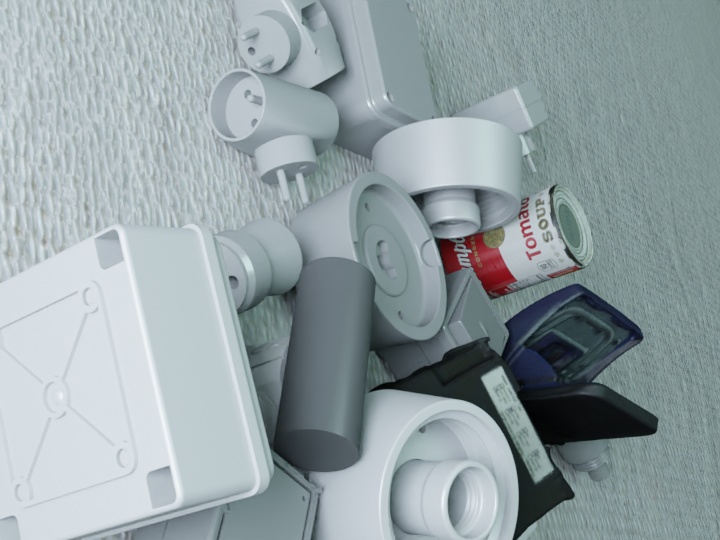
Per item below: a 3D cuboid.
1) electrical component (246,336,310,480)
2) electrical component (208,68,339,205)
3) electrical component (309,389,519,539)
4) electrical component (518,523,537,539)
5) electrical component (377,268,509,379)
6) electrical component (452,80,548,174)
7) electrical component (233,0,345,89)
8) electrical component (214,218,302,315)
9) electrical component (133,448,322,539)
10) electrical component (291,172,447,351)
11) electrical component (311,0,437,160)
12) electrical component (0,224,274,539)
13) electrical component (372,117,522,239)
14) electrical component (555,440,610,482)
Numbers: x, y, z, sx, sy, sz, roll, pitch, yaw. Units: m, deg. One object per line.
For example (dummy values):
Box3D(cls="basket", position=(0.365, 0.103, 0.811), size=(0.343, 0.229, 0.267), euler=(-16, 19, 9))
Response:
Box3D(cls="electrical component", position=(-0.038, 0.075, 0.568), size=(0.080, 0.051, 0.080), euler=(35, 44, -43))
Box3D(cls="electrical component", position=(-0.047, -0.078, 0.656), size=(0.077, 0.043, 0.079), euler=(4, 68, -57))
Box3D(cls="electrical component", position=(0.034, 0.114, 0.537), size=(0.108, 0.060, 0.108), euler=(6, 82, -41))
Box3D(cls="electrical component", position=(0.071, 0.155, 0.695), size=(0.077, 0.047, 0.065), euler=(-22, 91, -59))
Box3D(cls="electrical component", position=(0.064, 0.044, 0.739), size=(0.061, 0.061, 0.096), euler=(58, 32, -17))
Box3D(cls="electrical component", position=(0.130, -0.116, 0.941), size=(0.047, 0.066, 0.076), euler=(-34, 101, -59))
Box3D(cls="electrical component", position=(-0.053, -0.150, 0.692), size=(0.077, 0.043, 0.079), euler=(61, 31, -12))
Box3D(cls="electrical component", position=(-0.063, -0.001, 0.581), size=(0.055, 0.045, 0.045), euler=(-27, 95, -59))
Box3D(cls="electrical component", position=(-0.065, 0.129, 0.480), size=(0.061, 0.061, 0.096), euler=(46, 37, -33))
Box3D(cls="electrical component", position=(0.000, 0.000, 0.666), size=(0.108, 0.060, 0.108), euler=(37, 42, -43))
Box3D(cls="electrical component", position=(0.006, -0.145, 0.769), size=(0.078, 0.057, 0.113), euler=(16, 59, -54))
Box3D(cls="electrical component", position=(-0.100, 0.048, 0.430), size=(0.056, 0.109, 0.108), euler=(1, 71, -55))
Box3D(cls="electrical component", position=(0.063, -0.057, 0.762), size=(0.108, 0.108, 0.060), euler=(23, 59, -51))
Box3D(cls="electrical component", position=(0.187, 0.146, 0.890), size=(0.062, 0.043, 0.043), euler=(59, 31, -17))
